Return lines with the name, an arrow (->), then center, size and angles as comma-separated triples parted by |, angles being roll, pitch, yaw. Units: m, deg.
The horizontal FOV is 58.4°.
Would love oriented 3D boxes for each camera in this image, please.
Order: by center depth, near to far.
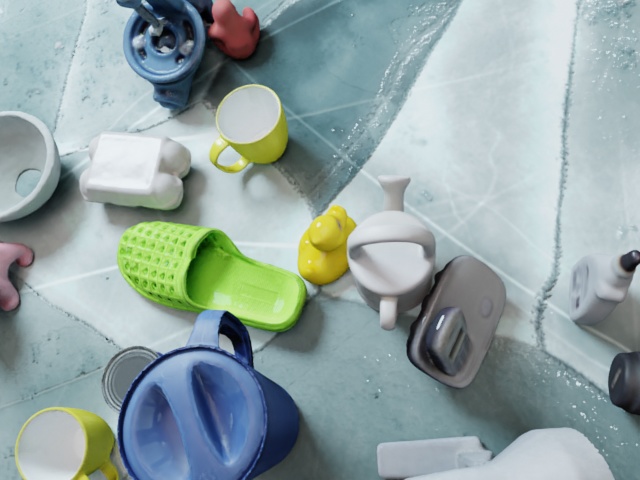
camera -> 0.395, 0.146, 0.617 | 0.136, 0.101, 0.143 | 10, 74, 11

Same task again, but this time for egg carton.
egg carton -> -0.256, -0.095, 0.800 | 0.150, 0.069, 0.107 | 5, 73, 9

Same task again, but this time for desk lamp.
desk lamp -> 0.156, 0.251, 0.557 | 0.203, 0.214, 0.118 | -7, 72, 6

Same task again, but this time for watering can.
watering can -> 0.079, 0.011, 0.654 | 0.101, 0.194, 0.173 | -19, 71, 2

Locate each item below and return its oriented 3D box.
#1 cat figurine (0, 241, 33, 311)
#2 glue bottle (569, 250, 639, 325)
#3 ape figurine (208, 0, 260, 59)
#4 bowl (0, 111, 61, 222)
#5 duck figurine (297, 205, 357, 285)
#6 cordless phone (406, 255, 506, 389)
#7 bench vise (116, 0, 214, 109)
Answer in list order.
cat figurine -> -0.453, 0.050, 0.755 | 0.067, 0.118, 0.128 | 3, 73, 9
glue bottle -> 0.312, 0.042, 0.623 | 0.037, 0.173, 0.078 | 8, 74, 11
ape figurine -> -0.130, -0.317, 0.841 | 0.077, 0.092, 0.076 | -12, 71, 4
bowl -> -0.439, -0.094, 0.822 | 0.167, 0.075, 0.167 | -2, 72, 7
duck figurine -> 0.007, 0.003, 0.724 | 0.077, 0.086, 0.105 | 27, 78, 15
cordless phone -> 0.154, 0.081, 0.627 | 0.094, 0.185, 0.148 | 21, 77, 14
bench vise -> -0.221, -0.317, 0.785 | 0.121, 0.220, 0.207 | -7, 72, 6
